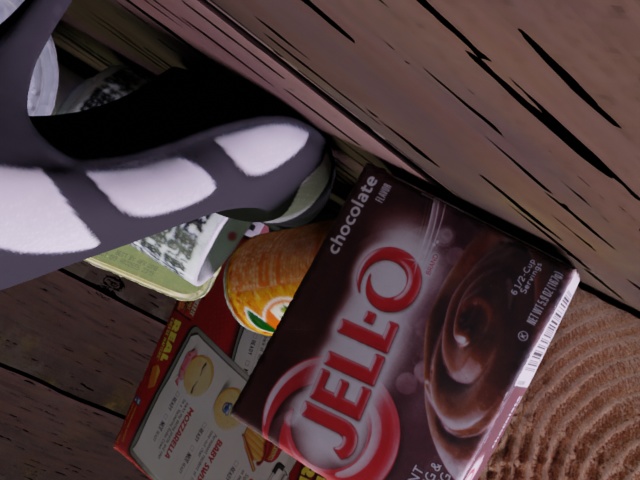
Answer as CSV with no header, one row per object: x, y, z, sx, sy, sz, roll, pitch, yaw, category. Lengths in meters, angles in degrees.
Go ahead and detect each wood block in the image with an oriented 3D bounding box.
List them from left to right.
0.117,0.084,0.500,0.091,0.090,0.206,29,177,23,wood block

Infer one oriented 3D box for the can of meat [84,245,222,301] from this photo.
-0.096,-0.021,0.626,0.102,0.058,0.084,23,-140,-7,can of meat

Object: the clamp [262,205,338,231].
0.028,0.010,0.622,0.171,0.039,0.120,31,172,1,clamp

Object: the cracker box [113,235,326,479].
-0.015,0.102,0.639,0.214,0.164,0.072,25,-177,44,cracker box

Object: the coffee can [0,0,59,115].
-0.198,-0.088,0.555,0.102,0.103,0.140,32,176,-23,coffee can

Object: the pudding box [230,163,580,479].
0.032,0.041,0.400,0.090,0.113,0.039,29,180,22,pudding box

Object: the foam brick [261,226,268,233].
-0.072,-0.015,0.933,0.078,0.053,0.051,25,174,44,foam brick

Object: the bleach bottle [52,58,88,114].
-0.155,-0.077,0.711,0.250,0.068,0.103,29,178,-12,bleach bottle
